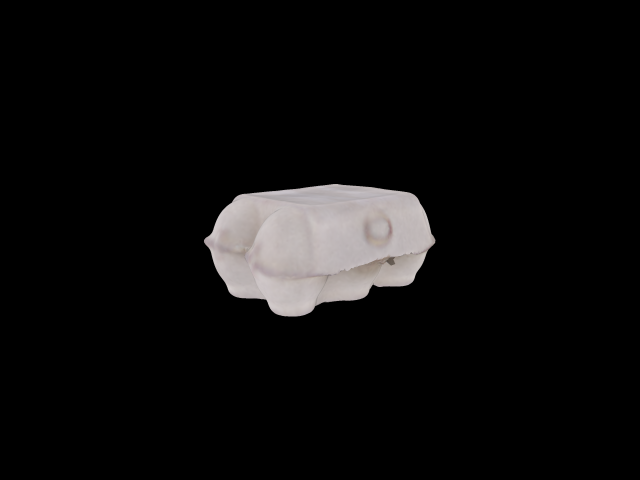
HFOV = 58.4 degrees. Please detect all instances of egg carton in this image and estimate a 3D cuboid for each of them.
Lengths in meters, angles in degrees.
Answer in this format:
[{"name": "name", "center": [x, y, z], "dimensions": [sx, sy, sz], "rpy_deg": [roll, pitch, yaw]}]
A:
[{"name": "egg carton", "center": [0.004, 0.001, 0.400], "dimensions": [0.151, 0.069, 0.107], "rpy_deg": [-11, 16, -41]}]
